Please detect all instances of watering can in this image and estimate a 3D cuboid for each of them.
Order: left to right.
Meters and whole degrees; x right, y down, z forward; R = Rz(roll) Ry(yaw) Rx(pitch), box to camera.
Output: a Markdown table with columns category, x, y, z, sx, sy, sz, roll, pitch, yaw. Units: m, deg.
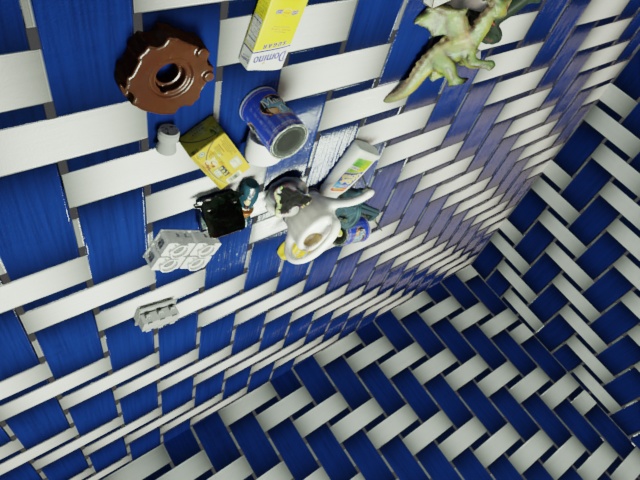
| category | x | y | z | sx | sy | sz | roll | pitch | yaw |
| --- | --- | --- | --- | --- | --- | --- | --- | --- | --- |
| watering can | 0.005 | -0.080 | 1.589 | 0.345 | 0.229 | 0.103 | -44 | 137 | 13 |

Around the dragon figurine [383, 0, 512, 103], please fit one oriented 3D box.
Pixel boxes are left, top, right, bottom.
| category | x | y | z | sx | sy | sz | roll | pitch | yaw |
| --- | --- | --- | --- | --- | --- | --- | --- | --- | --- |
| dragon figurine | 0.327 | -0.531 | 1.398 | 0.408 | 0.125 | 0.238 | -22 | 135 | 15 |

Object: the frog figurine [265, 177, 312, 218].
| category | x | y | z | sx | sy | sz | roll | pitch | yaw |
| --- | --- | --- | --- | --- | --- | --- | --- | --- | --- |
| frog figurine | -0.101 | -0.128 | 1.536 | 0.138 | 0.122 | 0.160 | -46 | -168 | -2 |
